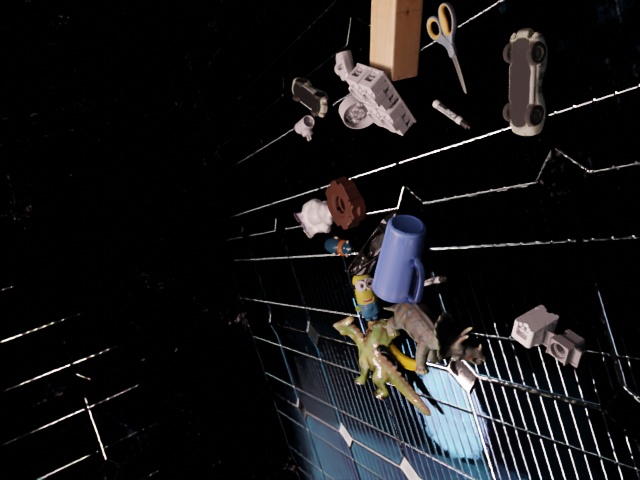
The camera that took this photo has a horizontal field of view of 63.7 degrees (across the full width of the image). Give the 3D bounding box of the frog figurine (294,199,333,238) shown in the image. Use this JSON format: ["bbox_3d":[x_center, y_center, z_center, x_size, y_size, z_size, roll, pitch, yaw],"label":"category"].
[{"bbox_3d":[0.006,-0.094,1.875,0.157,0.140,0.122,-34,-26,26],"label":"frog figurine"}]

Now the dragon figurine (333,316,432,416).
[{"bbox_3d":[0.207,0.380,1.691,0.413,0.238,0.123,23,34,37],"label":"dragon figurine"}]
